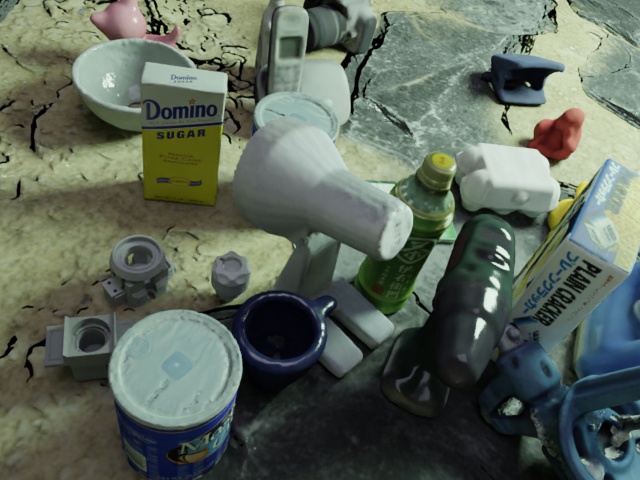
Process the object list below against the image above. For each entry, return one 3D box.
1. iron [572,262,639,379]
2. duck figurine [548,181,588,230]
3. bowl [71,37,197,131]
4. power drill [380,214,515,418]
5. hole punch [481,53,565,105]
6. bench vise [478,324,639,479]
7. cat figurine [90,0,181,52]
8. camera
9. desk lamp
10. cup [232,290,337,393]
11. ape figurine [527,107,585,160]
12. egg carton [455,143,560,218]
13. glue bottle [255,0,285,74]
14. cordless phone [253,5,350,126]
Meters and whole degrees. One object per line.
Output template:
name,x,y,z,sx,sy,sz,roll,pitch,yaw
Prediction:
iron,0.394,0.087,0.680,0.118,0.141,0.258,24,49,6
duck figurine,0.379,-0.037,0.816,0.077,0.086,0.104,12,49,-5
bowl,-0.254,-0.205,0.800,0.167,0.075,0.167,7,50,-8
power drill,0.129,0.089,0.566,0.075,0.208,0.230,24,49,6
hole punch,0.366,-0.308,1.035,0.109,0.091,0.101,-2,51,-15
bench vise,0.247,0.157,0.532,0.207,0.220,0.122,34,51,14
cat figurine,-0.268,-0.306,0.852,0.128,0.118,0.067,8,50,-8
camera,0.012,-0.399,1.013,0.137,0.101,0.143,-29,63,-32
desk lamp,0.006,0.002,0.603,0.203,0.213,0.118,41,53,19
cup,-0.036,0.106,0.585,0.118,0.095,0.091,-29,63,-32
ape figurine,0.395,-0.177,0.933,0.076,0.092,0.077,-5,53,-18
egg carton,0.272,-0.085,0.840,0.150,0.069,0.107,4,50,-11
glue bottle,-0.072,-0.314,0.872,0.037,0.173,0.078,0,51,-14
cordless phone,-0.017,-0.245,0.821,0.148,0.185,0.094,-15,56,-25
